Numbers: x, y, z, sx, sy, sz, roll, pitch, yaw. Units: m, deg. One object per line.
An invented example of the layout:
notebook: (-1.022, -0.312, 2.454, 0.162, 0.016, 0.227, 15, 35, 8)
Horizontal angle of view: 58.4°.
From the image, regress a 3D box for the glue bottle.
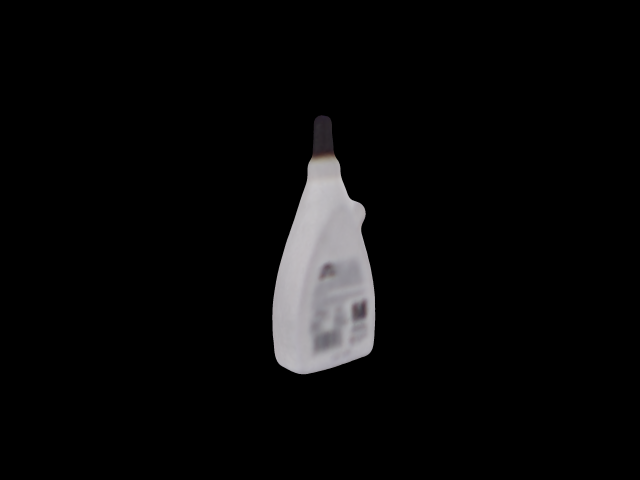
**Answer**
glue bottle: (0.004, 0.001, 0.400, 0.078, 0.173, 0.037, -7, 11, -39)
